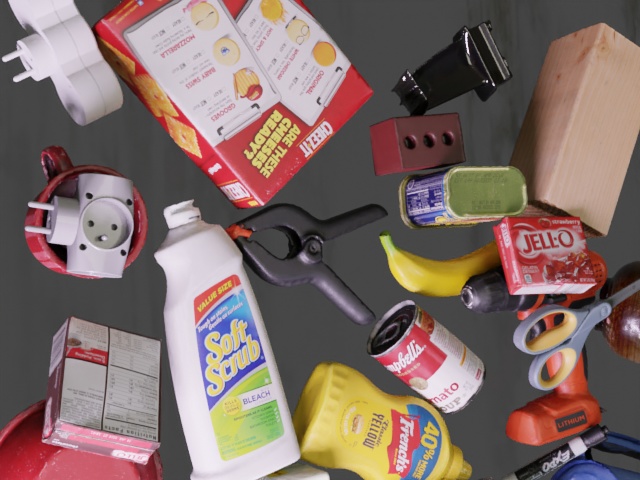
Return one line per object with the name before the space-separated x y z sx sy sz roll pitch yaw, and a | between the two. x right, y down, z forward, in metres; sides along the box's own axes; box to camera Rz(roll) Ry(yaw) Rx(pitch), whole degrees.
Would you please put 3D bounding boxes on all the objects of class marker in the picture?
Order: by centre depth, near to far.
marker | 0.244 0.224 1.100 0.121 0.020 0.020 -32 103 11

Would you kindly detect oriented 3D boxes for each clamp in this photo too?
clamp | -0.007 0.001 1.020 0.171 0.039 0.120 23 67 -26

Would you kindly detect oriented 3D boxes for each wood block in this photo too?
wood block | 0.273 -0.112 1.135 0.090 0.090 0.206 26 75 -22

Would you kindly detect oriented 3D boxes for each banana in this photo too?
banana | 0.143 0.023 1.082 0.197 0.037 0.070 -3 111 -33

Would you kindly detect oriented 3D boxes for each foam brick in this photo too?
foam brick | 0.097 -0.096 1.068 0.078 0.051 0.053 -9 90 -26

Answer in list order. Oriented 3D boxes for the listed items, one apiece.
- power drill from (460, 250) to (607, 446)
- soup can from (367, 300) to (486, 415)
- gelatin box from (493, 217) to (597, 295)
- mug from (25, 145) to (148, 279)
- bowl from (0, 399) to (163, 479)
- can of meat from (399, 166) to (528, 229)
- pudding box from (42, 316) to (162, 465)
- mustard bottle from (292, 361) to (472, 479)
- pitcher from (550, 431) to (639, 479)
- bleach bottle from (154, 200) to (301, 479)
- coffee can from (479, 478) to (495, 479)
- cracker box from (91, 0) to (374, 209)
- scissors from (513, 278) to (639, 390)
power drill | 0.224 0.110 1.093 0.184 0.057 0.188 -9 100 -30
soup can | 0.105 0.116 1.048 0.102 0.069 0.068 41 70 -18
gelatin box | 0.220 0.014 1.045 0.089 0.030 0.073 0 67 -22
mug | -0.206 -0.023 0.898 0.093 0.082 0.117 -28 99 -25
bowl | -0.202 0.212 0.899 0.161 0.055 0.162 2 86 -26
can of meat | 0.144 -0.044 1.070 0.101 0.084 0.057 -3 87 -27
pudding box | -0.180 0.125 0.894 0.090 0.039 0.113 19 43 -25
mustard bottle | 0.067 0.194 1.030 0.191 0.058 0.096 27 74 -23
pitcher | 0.359 0.304 1.133 0.242 0.145 0.149 15 100 -28
bleach bottle | -0.098 0.090 0.955 0.102 0.068 0.251 -17 92 -26
coffee can | 0.115 0.294 1.021 0.140 0.103 0.103 -8 90 -26
cracker box | -0.080 -0.160 0.977 0.164 0.072 0.213 -47 107 -20
scissors | 0.274 0.090 1.071 0.201 0.016 0.096 -13 112 -28
